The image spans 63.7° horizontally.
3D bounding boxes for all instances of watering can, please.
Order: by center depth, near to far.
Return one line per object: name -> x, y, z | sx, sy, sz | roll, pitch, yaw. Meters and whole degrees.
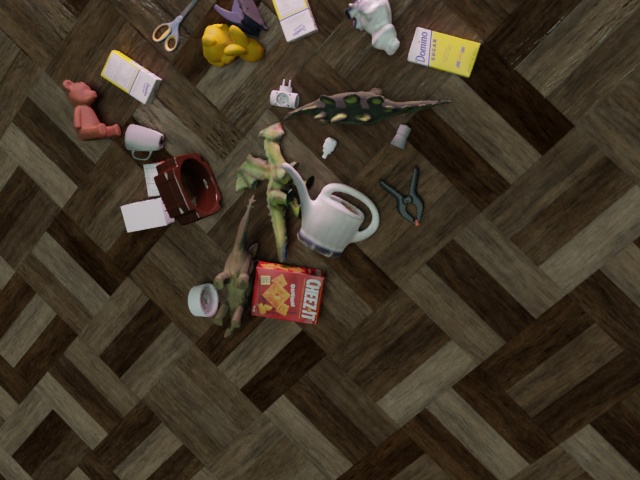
watering can -> 0.005, -0.076, 1.506 | 0.346, 0.106, 0.221 | 25, 109, -17

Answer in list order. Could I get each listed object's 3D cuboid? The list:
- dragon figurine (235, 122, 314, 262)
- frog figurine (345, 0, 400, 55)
dragon figurine -> -0.160, -0.156, 1.582 | 0.244, 0.122, 0.406 | 23, 104, 27
frog figurine -> 0.163, -0.580, 1.378 | 0.123, 0.135, 0.161 | -44, 68, -9
